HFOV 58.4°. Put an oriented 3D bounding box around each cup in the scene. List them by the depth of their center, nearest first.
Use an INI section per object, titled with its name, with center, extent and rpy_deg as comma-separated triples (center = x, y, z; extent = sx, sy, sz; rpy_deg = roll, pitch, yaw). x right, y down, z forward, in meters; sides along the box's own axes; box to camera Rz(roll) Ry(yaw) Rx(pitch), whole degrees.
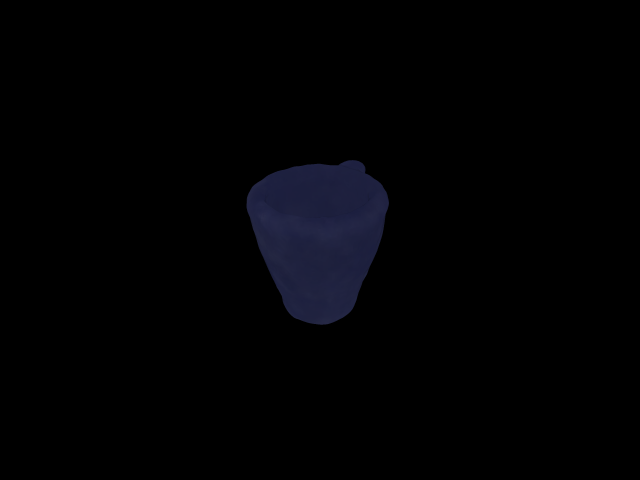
[cup]
center = 0.004, 0.001, 0.400
extent = 0.091, 0.095, 0.118
rpy_deg = 12, 33, 20
